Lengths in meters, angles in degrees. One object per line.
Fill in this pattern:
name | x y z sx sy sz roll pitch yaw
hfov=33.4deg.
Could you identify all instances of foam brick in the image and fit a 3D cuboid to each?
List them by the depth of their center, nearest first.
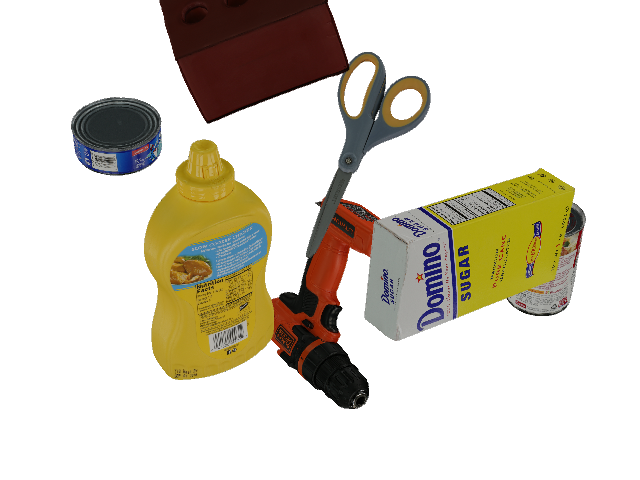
foam brick | -0.033 -0.103 0.522 0.078 0.053 0.051 -21 -32 5

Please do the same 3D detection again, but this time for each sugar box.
sugar box | 0.119 0.010 0.842 0.175 0.093 0.048 -20 39 -32

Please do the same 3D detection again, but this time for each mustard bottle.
mustard bottle | -0.081 0.011 0.785 0.096 0.192 0.058 -20 43 -25

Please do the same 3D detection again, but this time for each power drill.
power drill | 0.018 0.062 1.130 0.057 0.188 0.185 12 19 -42

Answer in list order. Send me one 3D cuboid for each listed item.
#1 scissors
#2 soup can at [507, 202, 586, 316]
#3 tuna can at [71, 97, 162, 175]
scissors | 0.047 -0.077 0.986 0.096 0.202 0.016 6 -12 9
soup can | 0.220 0.015 1.051 0.068 0.102 0.068 0 37 0
tuna can | -0.197 -0.101 1.036 0.086 0.034 0.086 2 42 -2
